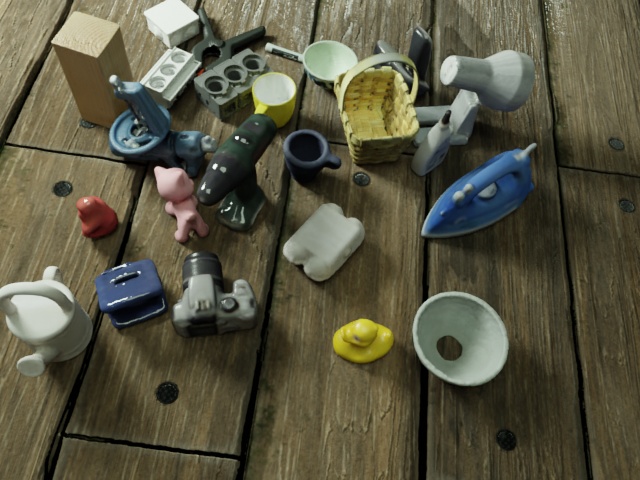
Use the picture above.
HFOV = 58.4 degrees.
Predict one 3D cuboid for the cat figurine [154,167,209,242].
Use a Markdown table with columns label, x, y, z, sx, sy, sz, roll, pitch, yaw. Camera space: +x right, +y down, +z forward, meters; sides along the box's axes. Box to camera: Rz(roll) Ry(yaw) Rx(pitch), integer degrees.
| label | x | y | z | sx | sy | sz | roll | pitch | yaw |
| --- | --- | --- | --- | --- | --- | --- | --- | --- | --- |
| cat figurine | -0.254 | -0.076 | 1.048 | 0.067 | 0.118 | 0.127 | -22 | 67 | -17 |

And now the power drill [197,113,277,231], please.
| label | x | y | z | sx | sy | sz | roll | pitch | yaw |
| --- | --- | --- | --- | --- | --- | --- | --- | --- | --- |
| power drill | -0.146 | -0.107 | 1.026 | 0.075 | 0.208 | 0.230 | 22 | 62 | 5 |

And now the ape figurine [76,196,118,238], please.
| label | x | y | z | sx | sy | sz | roll | pitch | yaw |
| --- | --- | --- | --- | --- | --- | --- | --- | --- | --- |
| ape figurine | -0.408 | -0.048 | 1.030 | 0.076 | 0.092 | 0.078 | 14 | 62 | 1 |

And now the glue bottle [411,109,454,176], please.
| label | x | y | z | sx | sy | sz | roll | pitch | yaw |
| --- | --- | --- | --- | --- | --- | --- | --- | --- | --- |
| glue bottle | 0.233 | -0.200 | 1.140 | 0.078 | 0.173 | 0.037 | -34 | 70 | -21 |

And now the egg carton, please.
| label | x | y | z | sx | sy | sz | roll | pitch | yaw |
| --- | --- | --- | --- | --- | --- | --- | --- | --- | --- |
| egg carton | 0.010 | 0.004 | 1.065 | 0.107 | 0.069 | 0.150 | 36 | 64 | 12 |

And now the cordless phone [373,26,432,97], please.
| label | x | y | z | sx | sy | sz | roll | pitch | yaw |
| --- | --- | --- | --- | --- | --- | --- | --- | --- | --- |
| cordless phone | 0.185 | -0.405 | 1.236 | 0.094 | 0.185 | 0.147 | -31 | 70 | -20 |

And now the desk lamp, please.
| label | x | y | z | sx | sy | sz | roll | pitch | yaw |
| --- | --- | --- | --- | --- | --- | --- | --- | --- | --- |
| desk lamp | 0.305 | -0.293 | 1.175 | 0.203 | 0.213 | 0.118 | -6 | 63 | -9 |

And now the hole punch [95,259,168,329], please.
| label | x | y | z | sx | sy | sz | roll | pitch | yaw |
| --- | --- | --- | --- | --- | --- | --- | --- | --- | --- |
| hole punch | -0.324 | 0.083 | 0.971 | 0.109 | 0.091 | 0.101 | -21 | 66 | -16 |

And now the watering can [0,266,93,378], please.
| label | x | y | z | sx | sy | sz | roll | pitch | yaw |
| --- | --- | --- | --- | --- | --- | --- | --- | --- | --- |
| watering can | -0.423 | 0.120 | 0.881 | 0.101 | 0.194 | 0.172 | -21 | 66 | -16 |

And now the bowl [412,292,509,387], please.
| label | x | y | z | sx | sy | sz | roll | pitch | yaw |
| --- | --- | --- | --- | --- | --- | --- | --- | --- | --- |
| bowl | 0.235 | 0.179 | 0.996 | 0.167 | 0.075 | 0.167 | 3 | 62 | -5 |

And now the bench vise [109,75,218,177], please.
| label | x | y | z | sx | sy | sz | roll | pitch | yaw |
| --- | --- | --- | --- | --- | --- | --- | --- | --- | --- |
| bench vise | -0.298 | -0.219 | 1.061 | 0.207 | 0.220 | 0.121 | -4 | 63 | -9 |

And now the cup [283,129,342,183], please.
| label | x | y | z | sx | sy | sz | roll | pitch | yaw |
| --- | --- | --- | --- | --- | --- | --- | --- | --- | --- |
| cup | -0.016 | -0.152 | 1.129 | 0.117 | 0.095 | 0.092 | 21 | 62 | 4 |

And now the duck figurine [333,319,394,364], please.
| label | x | y | z | sx | sy | sz | roll | pitch | yaw |
| --- | --- | --- | --- | --- | --- | --- | --- | --- | --- |
| duck figurine | 0.078 | 0.164 | 0.979 | 0.104 | 0.086 | 0.077 | -1 | 62 | -7 |

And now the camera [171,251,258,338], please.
| label | x | y | z | sx | sy | sz | roll | pitch | yaw |
| --- | --- | --- | --- | --- | --- | --- | --- | --- | --- |
| camera | -0.183 | 0.085 | 0.981 | 0.143 | 0.101 | 0.136 | -6 | 63 | -10 |

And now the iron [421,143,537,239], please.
| label | x | y | z | sx | sy | sz | roll | pitch | yaw |
| --- | --- | --- | --- | --- | --- | --- | --- | --- | --- |
| iron | 0.313 | -0.098 | 1.114 | 0.259 | 0.141 | 0.118 | -31 | 70 | -20 |
